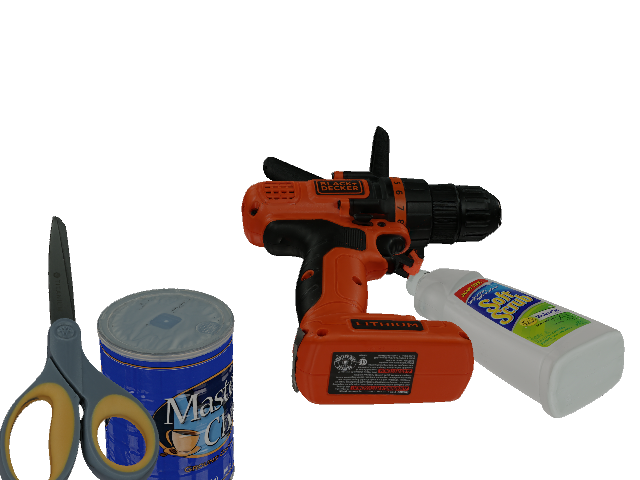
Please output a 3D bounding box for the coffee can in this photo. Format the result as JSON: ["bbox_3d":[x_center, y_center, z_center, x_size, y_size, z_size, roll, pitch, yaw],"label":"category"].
[{"bbox_3d":[-0.118,0.122,0.832,0.103,0.140,0.103,1,25,-1],"label":"coffee can"}]

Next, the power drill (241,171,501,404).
[{"bbox_3d":[0.044,0.023,0.696,0.184,0.057,0.187,-2,36,-6],"label":"power drill"}]

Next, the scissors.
[{"bbox_3d":[-0.134,0.067,0.631,0.096,0.201,0.016,14,-45,-9],"label":"scissors"}]

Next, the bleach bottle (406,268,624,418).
[{"bbox_3d":[0.168,0.083,1.042,0.102,0.068,0.251,-21,28,-30],"label":"bleach bottle"}]

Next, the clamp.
[{"bbox_3d":[0.041,-0.039,1.180,0.164,0.210,0.036,-13,-36,-22],"label":"clamp"}]
